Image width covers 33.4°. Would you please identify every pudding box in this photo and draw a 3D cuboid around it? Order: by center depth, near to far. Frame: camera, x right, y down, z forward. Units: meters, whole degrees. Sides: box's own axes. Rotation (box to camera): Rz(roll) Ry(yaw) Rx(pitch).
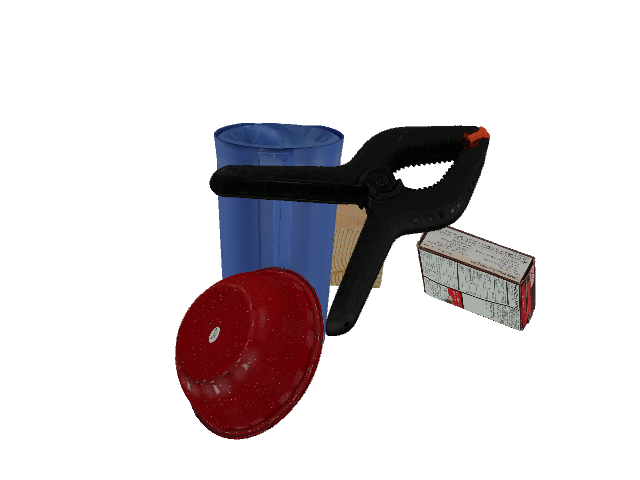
[{"bbox_3d":[0.153,0.034,1.044,0.114,0.039,0.090,20,-29,23],"label":"pudding box"}]

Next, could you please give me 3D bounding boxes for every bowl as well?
[{"bbox_3d":[-0.076,0.090,0.937,0.162,0.162,0.055,0,-22,42],"label":"bowl"}]

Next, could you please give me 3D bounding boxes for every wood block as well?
[{"bbox_3d":[0.041,-0.021,1.535,0.091,0.090,0.206,3,27,-2],"label":"wood block"}]

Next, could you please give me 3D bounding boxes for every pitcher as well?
[{"bbox_3d":[-0.046,0.003,1.116,0.148,0.243,0.145,-15,23,-42],"label":"pitcher"}]

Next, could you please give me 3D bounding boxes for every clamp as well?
[{"bbox_3d":[0.045,-0.024,0.783,0.209,0.165,0.036,-21,-33,-18],"label":"clamp"}]
